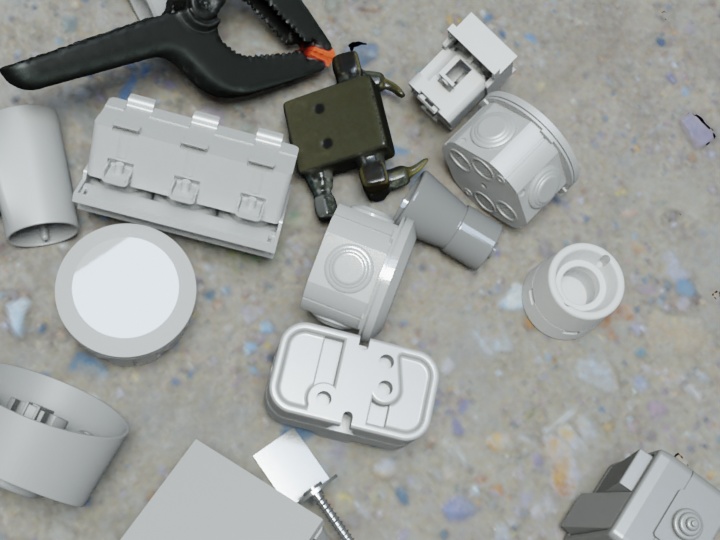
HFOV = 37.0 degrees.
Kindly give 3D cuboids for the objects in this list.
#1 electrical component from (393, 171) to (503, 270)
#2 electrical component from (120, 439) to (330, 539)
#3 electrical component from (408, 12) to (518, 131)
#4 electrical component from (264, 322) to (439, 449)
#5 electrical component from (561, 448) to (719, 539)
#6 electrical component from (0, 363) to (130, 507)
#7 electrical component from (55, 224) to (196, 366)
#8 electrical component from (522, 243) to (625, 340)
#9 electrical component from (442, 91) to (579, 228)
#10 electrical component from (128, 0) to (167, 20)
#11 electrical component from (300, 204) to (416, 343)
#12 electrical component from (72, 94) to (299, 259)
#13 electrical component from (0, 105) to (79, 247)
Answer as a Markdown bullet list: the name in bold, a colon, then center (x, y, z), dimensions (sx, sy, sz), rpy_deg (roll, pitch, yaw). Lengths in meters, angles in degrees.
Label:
- **electrical component**: center (0.058, -0.029, 0.693), dimensions (0.065, 0.044, 0.044), rpy_deg (31, 71, -5)
- **electrical component**: center (-0.093, 0.184, 0.583), dimensions (0.089, 0.061, 0.150), rpy_deg (28, 67, 21)
- **electrical component**: center (0.066, -0.128, 0.708), dimensions (0.064, 0.081, 0.042), rpy_deg (-44, 84, 5)
- **electrical component**: center (-0.007, 0.071, 0.642), dimensions (0.095, 0.059, 0.053), rpy_deg (15, 72, -5)
- **electrical component**: center (0.167, 0.145, 0.629), dimensions (0.061, 0.096, 0.061), rpy_deg (37, 71, 3)
- **electrical component**: center (-0.182, 0.088, 0.592), dimensions (0.099, 0.099, 0.064), rpy_deg (24, 78, -2)
- **electrical component**: center (-0.138, 0.017, 0.641), dimensions (0.080, 0.051, 0.080), rpy_deg (3, 74, -9)
- **electrical component**: center (0.137, 0.013, 0.689), dimensions (0.055, 0.047, 0.055), rpy_deg (3, 74, -9)
- **electrical component**: center (0.096, -0.071, 0.691), dimensions (0.080, 0.080, 0.051), rpy_deg (44, 78, 5)
- **electrical component**: center (-0.135, -0.224, 0.711), dimensions (0.074, 0.052, 0.138), rpy_deg (-30, 81, -16)
- **electrical component**: center (0.000, 0.000, 0.655), dimensions (0.051, 0.080, 0.080), rpy_deg (21, 72, 3)
- **electrical component**: center (-0.103, -0.058, 0.656), dimensions (0.121, 0.063, 0.078), rpy_deg (14, 31, -5)
- **electrical component**: center (-0.217, -0.054, 0.653), dimensions (0.079, 0.043, 0.077), rpy_deg (-11, 76, -12)
